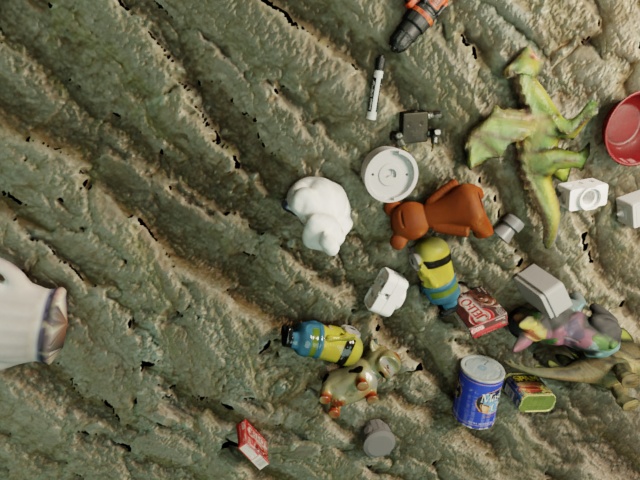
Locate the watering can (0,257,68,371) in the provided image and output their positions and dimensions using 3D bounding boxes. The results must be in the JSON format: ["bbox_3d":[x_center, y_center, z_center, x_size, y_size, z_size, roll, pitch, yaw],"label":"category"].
[{"bbox_3d":[-0.602,0.189,0.968,0.224,0.105,0.343,11,107,-17],"label":"watering can"}]

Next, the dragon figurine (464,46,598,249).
[{"bbox_3d":[0.414,-0.181,1.056,0.243,0.124,0.405,6,106,1],"label":"dragon figurine"}]

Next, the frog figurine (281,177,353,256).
[{"bbox_3d":[0.003,-0.049,0.973,0.122,0.162,0.136,-45,113,7],"label":"frog figurine"}]
